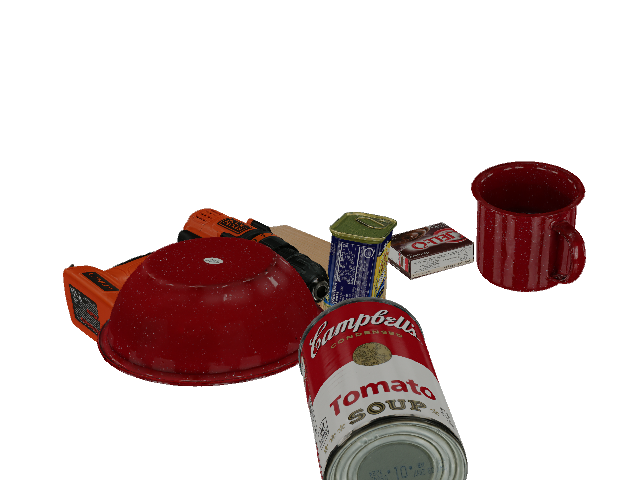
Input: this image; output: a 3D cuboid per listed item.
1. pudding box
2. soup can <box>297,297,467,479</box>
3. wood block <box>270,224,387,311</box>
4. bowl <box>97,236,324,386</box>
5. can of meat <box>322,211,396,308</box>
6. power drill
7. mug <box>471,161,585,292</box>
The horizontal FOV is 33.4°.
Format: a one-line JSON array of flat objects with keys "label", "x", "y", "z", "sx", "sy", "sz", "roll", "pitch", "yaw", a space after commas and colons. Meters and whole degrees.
[{"label": "pudding box", "x": 0.160, "y": 0.015, "z": 1.599, "sx": 0.113, "sy": 0.039, "sz": 0.090, "roll": -16, "pitch": 26, "yaw": -20}, {"label": "soup can", "x": 0.028, "y": 0.083, "z": 0.521, "sx": 0.068, "sy": 0.068, "sz": 0.102, "roll": 0, "pitch": 28, "yaw": -8}, {"label": "wood block", "x": -0.021, "y": 0.051, "z": 1.278, "sx": 0.090, "sy": 0.090, "sz": 0.206, "roll": -8, "pitch": 18, "yaw": -35}, {"label": "bowl", "x": -0.074, "y": 0.039, "z": 0.735, "sx": 0.162, "sy": 0.055, "sz": 0.162, "roll": -1, "pitch": 21, "yaw": 0}, {"label": "can of meat", "x": 0.039, "y": 0.023, "z": 1.103, "sx": 0.057, "sy": 0.084, "sz": 0.102, "roll": 10, "pitch": 15, "yaw": 12}, {"label": "power drill", "x": -0.109, "y": 0.038, "z": 0.918, "sx": 0.187, "sy": 0.057, "sz": 0.185, "roll": -21, "pitch": 29, "yaw": -35}, {"label": "mug", "x": 0.181, "y": -0.005, "z": 0.899, "sx": 0.093, "sy": 0.081, "sz": 0.117, "roll": -21, "pitch": 36, "yaw": -25}]
